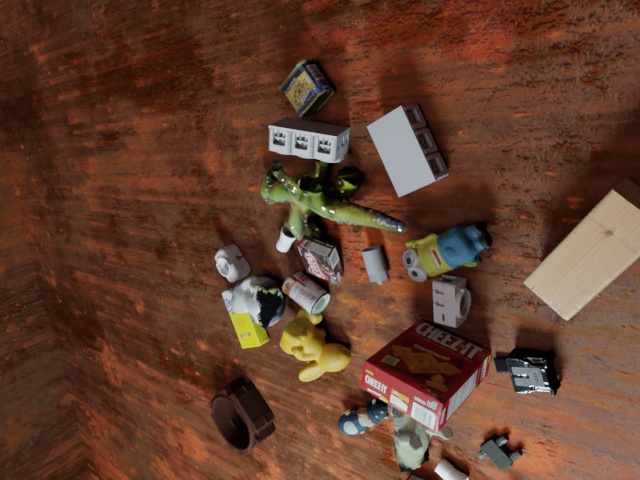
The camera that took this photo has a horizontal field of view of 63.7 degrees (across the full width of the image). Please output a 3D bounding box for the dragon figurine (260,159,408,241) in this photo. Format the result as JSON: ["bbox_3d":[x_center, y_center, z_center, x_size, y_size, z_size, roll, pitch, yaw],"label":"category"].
[{"bbox_3d":[0.004,-0.059,1.164,0.414,0.124,0.237,38,145,23],"label":"dragon figurine"}]

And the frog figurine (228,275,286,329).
[{"bbox_3d":[-0.169,0.161,1.377,0.159,0.124,0.136,-2,119,57],"label":"frog figurine"}]
